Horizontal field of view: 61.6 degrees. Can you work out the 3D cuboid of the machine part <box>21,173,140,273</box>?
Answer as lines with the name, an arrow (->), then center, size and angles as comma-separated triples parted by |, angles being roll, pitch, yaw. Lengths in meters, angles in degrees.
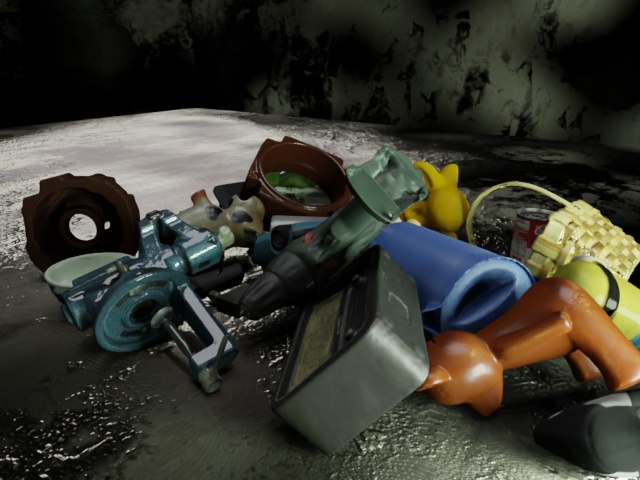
machine part -> -0.363, -0.021, 0.828 | 0.179, 0.179, 0.056 | 0, 17, -3

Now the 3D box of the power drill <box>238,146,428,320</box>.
power drill -> 0.021, -0.004, 0.625 | 0.086, 0.207, 0.232 | 46, 49, 10

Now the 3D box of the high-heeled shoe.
high-heeled shoe -> 0.321, 0.173, 0.509 | 0.248, 0.086, 0.145 | 8, -20, -40

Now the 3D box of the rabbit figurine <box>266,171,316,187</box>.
rabbit figurine -> -0.080, -0.127, 1.221 | 0.170, 0.158, 0.121 | -15, 30, -3

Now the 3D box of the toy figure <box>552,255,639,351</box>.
toy figure -> 0.347, 0.087, 0.613 | 0.180, 0.082, 0.089 | 36, 12, 1

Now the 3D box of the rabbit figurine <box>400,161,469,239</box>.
rabbit figurine -> 0.207, -0.054, 0.935 | 0.122, 0.162, 0.173 | 5, -2, -12

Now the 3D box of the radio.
radio -> 0.036, 0.097, 0.558 | 0.073, 0.131, 0.230 | 44, 18, -10

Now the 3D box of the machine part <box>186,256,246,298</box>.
machine part -> -0.172, 0.061, 0.804 | 0.084, 0.039, 0.139 | 8, 20, 44

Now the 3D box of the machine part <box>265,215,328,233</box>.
machine part -> -0.002, -0.003, 0.938 | 0.243, 0.079, 0.079 | 1, 19, 2

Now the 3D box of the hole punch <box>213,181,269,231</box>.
hole punch -> -0.153, -0.045, 1.063 | 0.142, 0.092, 0.116 | -10, 52, -37

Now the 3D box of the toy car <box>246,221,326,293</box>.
toy car -> -0.038, 0.031, 0.791 | 0.109, 0.103, 0.162 | -4, -9, -41

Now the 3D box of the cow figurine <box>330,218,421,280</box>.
cow figurine -> 0.075, -0.009, 0.865 | 0.167, 0.068, 0.098 | -22, 62, -13

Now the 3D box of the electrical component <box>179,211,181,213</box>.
electrical component -> -0.227, -0.016, 0.967 | 0.048, 0.074, 0.119 | -6, 17, -18

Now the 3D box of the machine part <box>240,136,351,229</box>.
machine part -> -0.041, -0.102, 1.047 | 0.201, 0.087, 0.201 | 23, 46, -5

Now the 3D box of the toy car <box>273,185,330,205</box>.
toy car -> -0.055, -0.079, 1.157 | 0.202, 0.073, 0.056 | 0, 16, -2

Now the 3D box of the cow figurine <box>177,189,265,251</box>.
cow figurine -> -0.173, -0.012, 0.864 | 0.195, 0.127, 0.085 | -33, -9, -20

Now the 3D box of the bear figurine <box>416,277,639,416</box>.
bear figurine -> 0.194, 0.126, 0.542 | 0.196, 0.132, 0.120 | -33, -10, -3

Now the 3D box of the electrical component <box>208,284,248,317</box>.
electrical component -> -0.110, 0.084, 0.759 | 0.094, 0.021, 0.063 | 13, 22, 28

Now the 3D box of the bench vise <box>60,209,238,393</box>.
bench vise -> -0.167, 0.073, 0.633 | 0.223, 0.128, 0.241 | -20, 50, -38
